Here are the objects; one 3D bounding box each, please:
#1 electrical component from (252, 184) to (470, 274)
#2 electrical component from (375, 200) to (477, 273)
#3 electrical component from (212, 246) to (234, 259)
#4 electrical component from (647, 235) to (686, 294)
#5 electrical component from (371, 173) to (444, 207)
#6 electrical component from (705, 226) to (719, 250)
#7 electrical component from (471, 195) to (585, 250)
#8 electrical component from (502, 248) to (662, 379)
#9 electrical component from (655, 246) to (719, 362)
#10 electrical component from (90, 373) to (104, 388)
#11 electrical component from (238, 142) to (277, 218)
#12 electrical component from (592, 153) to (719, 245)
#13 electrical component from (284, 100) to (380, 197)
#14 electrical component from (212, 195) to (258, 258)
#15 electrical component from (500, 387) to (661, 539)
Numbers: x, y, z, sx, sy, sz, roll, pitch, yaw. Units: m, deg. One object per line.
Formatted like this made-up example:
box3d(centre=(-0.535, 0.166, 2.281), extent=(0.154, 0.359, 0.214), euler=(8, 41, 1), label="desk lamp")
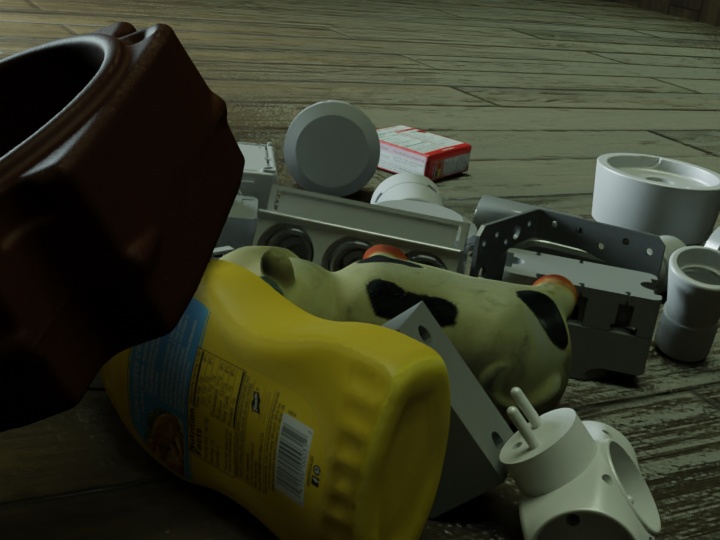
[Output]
box3d(centre=(0.000, 0.000, 0.650), extent=(0.121, 0.078, 0.063), euler=(12, -2, 11), label="electrical component")
box3d(centre=(0.036, -0.014, 0.722), extent=(0.080, 0.051, 0.080), euler=(7, 20, -2), label="electrical component")
box3d(centre=(-0.099, 0.016, 0.605), extent=(0.081, 0.042, 0.064), euler=(-13, 30, -43), label="electrical component")
box3d(centre=(0.204, -0.001, 0.766), extent=(0.078, 0.040, 0.040), euler=(-12, 28, -43), label="electrical component")
box3d(centre=(0.036, -0.037, 0.785), extent=(0.055, 0.055, 0.047), euler=(6, 24, -5), label="electrical component")
box3d(centre=(0.289, -0.005, 0.803), extent=(0.055, 0.048, 0.066), euler=(32, 30, 35), label="electrical component")
box3d(centre=(0.119, -0.022, 0.788), extent=(0.077, 0.043, 0.079), euler=(15, 21, 18), label="electrical component")
box3d(centre=(0.126, 0.028, 0.636), extent=(0.089, 0.055, 0.050), euler=(11, 19, 7), label="electrical component")
box3d(centre=(0.205, 0.024, 0.661), extent=(0.044, 0.065, 0.044), euler=(3, 37, -2), label="electrical component")
box3d(centre=(-0.132, 0.027, 0.552), extent=(0.055, 0.047, 0.055), euler=(7, 20, -2), label="electrical component")
box3d(centre=(-0.094, -0.053, 0.767), extent=(0.062, 0.061, 0.096), euler=(5, 20, -9), label="electrical component")
box3d(centre=(0.247, -0.054, 0.899), extent=(0.108, 0.060, 0.108), euler=(7, 20, -3), label="electrical component")
box3d(centre=(-0.023, -0.104, 0.910), extent=(0.080, 0.080, 0.051), euler=(7, 15, -3), label="electrical component")
box3d(centre=(-0.113, -0.027, 0.696), extent=(0.089, 0.055, 0.050), euler=(6, 20, -6), label="electrical component")
box3d(centre=(0.084, 0.084, 0.444), extent=(0.044, 0.079, 0.077), euler=(-32, 9, 20), label="electrical component")
